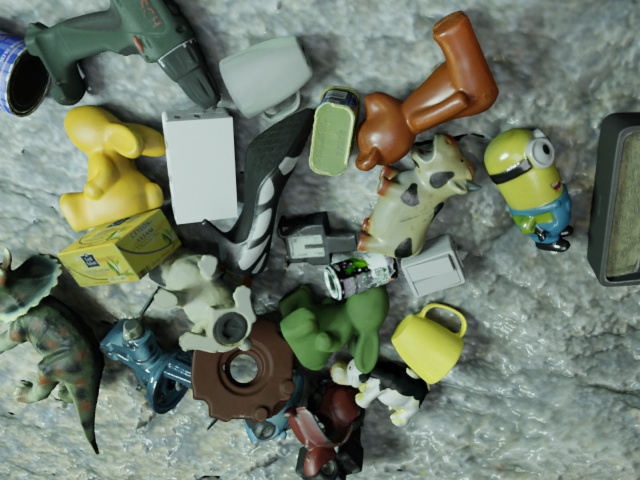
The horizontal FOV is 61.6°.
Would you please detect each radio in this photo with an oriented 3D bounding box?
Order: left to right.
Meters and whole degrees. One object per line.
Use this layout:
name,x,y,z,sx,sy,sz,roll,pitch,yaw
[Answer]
radio,0.442,-0.053,0.715,0.131,0.073,0.229,-3,118,10

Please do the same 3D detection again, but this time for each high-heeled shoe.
high-heeled shoe,-0.062,-0.058,0.771,0.249,0.086,0.145,-47,136,1

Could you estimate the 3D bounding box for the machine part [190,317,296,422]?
machine part,-0.122,0.204,0.856,0.179,0.179,0.056,22,159,-4

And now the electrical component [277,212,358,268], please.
electrical component,-0.002,-0.002,0.820,0.119,0.048,0.074,-9,117,12

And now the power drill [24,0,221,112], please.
power drill,-0.266,-0.248,0.711,0.207,0.086,0.231,-16,113,20

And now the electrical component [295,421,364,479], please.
electrical component,0.019,0.387,0.975,0.115,0.134,0.058,-31,110,23

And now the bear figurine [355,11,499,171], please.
bear figurine,0.115,-0.179,0.675,0.196,0.120,0.131,-22,109,24

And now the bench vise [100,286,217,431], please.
bench vise,-0.250,0.223,0.922,0.241,0.129,0.223,19,128,19

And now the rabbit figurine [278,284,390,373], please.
rabbit figurine,0.039,0.136,0.852,0.170,0.121,0.159,-26,104,4

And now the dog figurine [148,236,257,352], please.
dog figurine,-0.181,0.083,0.826,0.121,0.191,0.172,-29,108,-14

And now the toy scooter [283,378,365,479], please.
toy scooter,0.002,0.300,0.907,0.075,0.184,0.135,-29,108,39

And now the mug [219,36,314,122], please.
mug,-0.059,-0.209,0.705,0.107,0.081,0.109,-24,131,13

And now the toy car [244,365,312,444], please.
toy car,-0.068,0.281,0.959,0.103,0.109,0.161,20,105,-30

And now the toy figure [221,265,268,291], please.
toy figure,-0.143,0.072,0.875,0.064,0.058,0.154,31,117,-19

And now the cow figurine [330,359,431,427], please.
cow figurine,0.104,0.240,0.922,0.167,0.068,0.098,32,112,-13

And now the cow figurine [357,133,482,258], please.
cow figurine,0.139,-0.057,0.751,0.127,0.085,0.194,17,122,-3

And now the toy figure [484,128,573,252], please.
toy figure,0.287,-0.065,0.728,0.089,0.082,0.180,-21,116,16

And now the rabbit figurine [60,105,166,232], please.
rabbit figurine,-0.305,-0.114,0.770,0.162,0.122,0.173,-17,96,23

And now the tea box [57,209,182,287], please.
tea box,-0.305,0.014,0.813,0.170,0.098,0.068,-10,118,38

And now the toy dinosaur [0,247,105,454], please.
toy dinosaur,-0.450,0.180,0.920,0.192,0.131,0.404,-31,104,26
